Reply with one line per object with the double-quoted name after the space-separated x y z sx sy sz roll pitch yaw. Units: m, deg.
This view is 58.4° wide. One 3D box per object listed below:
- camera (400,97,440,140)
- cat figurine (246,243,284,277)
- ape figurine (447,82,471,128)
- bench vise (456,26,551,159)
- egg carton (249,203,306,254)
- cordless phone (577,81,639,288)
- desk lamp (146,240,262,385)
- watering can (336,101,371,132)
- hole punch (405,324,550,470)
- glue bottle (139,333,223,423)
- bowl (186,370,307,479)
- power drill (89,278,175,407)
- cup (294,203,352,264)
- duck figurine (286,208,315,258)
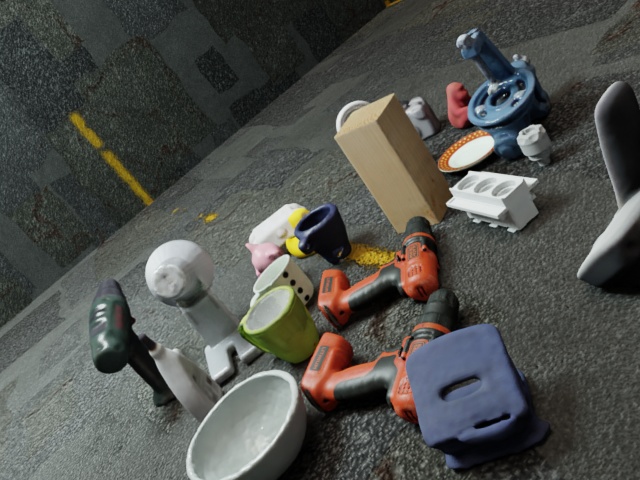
0.192 -0.281 1.308 0.143 0.101 0.137 -23 26 31 "camera"
-0.096 0.040 1.079 0.067 0.118 0.127 -39 22 -5 "cat figurine"
0.290 -0.280 1.173 0.076 0.092 0.078 -13 32 45 "ape figurine"
0.298 -0.271 0.974 0.121 0.220 0.207 -24 26 29 "bench vise"
-0.083 -0.014 1.229 0.150 0.069 0.107 -38 22 -2 "egg carton"
0.302 -0.053 0.585 0.148 0.185 0.093 -47 25 -24 "cordless phone"
-0.210 0.107 0.989 0.118 0.214 0.202 -39 22 -4 "desk lamp"
0.110 -0.182 1.110 0.101 0.194 0.172 -47 24 -23 "watering can"
0.145 0.148 0.548 0.108 0.091 0.101 -28 24 20 "hole punch"
-0.211 0.200 0.861 0.037 0.173 0.078 -35 23 6 "glue bottle"
-0.076 0.246 0.703 0.167 0.075 0.167 -31 23 15 "bowl"
-0.329 0.185 1.017 0.075 0.209 0.229 -37 22 1 "power drill"
0.009 0.004 1.026 0.091 0.095 0.118 -18 29 38 "cup"
-0.031 -0.022 1.146 0.104 0.086 0.077 -31 23 14 "duck figurine"
